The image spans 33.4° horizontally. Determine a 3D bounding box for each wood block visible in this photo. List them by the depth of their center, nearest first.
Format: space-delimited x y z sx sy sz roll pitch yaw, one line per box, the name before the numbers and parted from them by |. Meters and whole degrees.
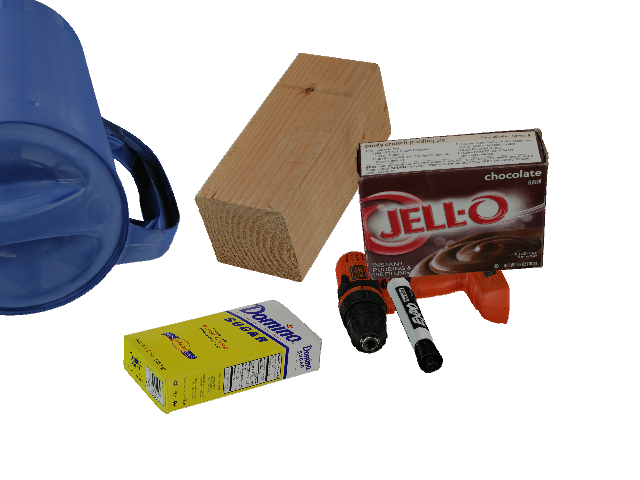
wood block | -0.019 -0.072 0.988 0.091 0.205 0.090 13 -39 25

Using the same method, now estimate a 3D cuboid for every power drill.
power drill | 0.112 0.063 1.196 0.187 0.057 0.184 -3 28 -3

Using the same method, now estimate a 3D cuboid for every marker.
marker | 0.075 0.067 0.853 0.020 0.020 0.121 0 28 -10

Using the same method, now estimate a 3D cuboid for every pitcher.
pitcher | -0.195 -0.069 0.713 0.145 0.149 0.243 -26 36 2

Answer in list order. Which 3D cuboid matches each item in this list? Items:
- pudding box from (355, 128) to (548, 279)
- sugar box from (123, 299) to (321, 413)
pudding box | 0.081 -0.021 0.656 0.113 0.039 0.090 -6 -43 4
sugar box | -0.096 0.111 1.061 0.175 0.048 0.093 -15 33 -31
